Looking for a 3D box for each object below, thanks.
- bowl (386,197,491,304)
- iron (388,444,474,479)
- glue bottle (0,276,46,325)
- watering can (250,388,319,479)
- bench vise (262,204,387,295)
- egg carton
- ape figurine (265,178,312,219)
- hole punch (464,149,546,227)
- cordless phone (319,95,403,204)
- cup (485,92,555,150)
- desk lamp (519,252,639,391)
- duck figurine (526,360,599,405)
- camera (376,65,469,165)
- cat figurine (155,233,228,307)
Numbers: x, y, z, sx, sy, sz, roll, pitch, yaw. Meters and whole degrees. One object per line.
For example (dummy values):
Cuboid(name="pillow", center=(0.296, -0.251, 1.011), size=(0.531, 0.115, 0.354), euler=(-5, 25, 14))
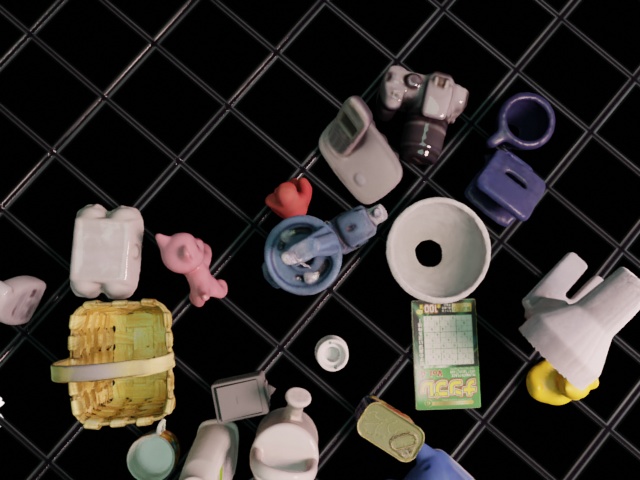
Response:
Cuboid(name="bowl", center=(0.184, 0.018, 0.926), size=(0.167, 0.074, 0.167), euler=(0, 85, -2))
Cuboid(name="iron", center=(0.223, 0.433, 0.861), size=(0.258, 0.141, 0.119), euler=(41, 85, 2))
Cuboid(name="glue bottle", center=(-0.471, 0.090, 0.848), size=(0.037, 0.173, 0.078), euler=(26, 85, 1))
Cuboid(name="watering can", center=(-0.052, 0.306, 0.835), size=(0.101, 0.194, 0.173), euler=(-9, 86, -2))
Cuboid(name="bench vise", center=(-0.001, -0.005, 0.849), size=(0.121, 0.219, 0.207), euler=(43, 85, 2))
Cuboid(name="egg carton", center=(-0.337, 0.019, 0.910), size=(0.107, 0.069, 0.150), euler=(2, 85, -2))
Cuboid(name="ape figurine", center=(-0.050, -0.069, 0.916), size=(0.078, 0.092, 0.076), euler=(-7, 86, -2))
Cuboid(name="hole punch", center=(0.304, -0.090, 0.931), size=(0.108, 0.091, 0.101), euler=(38, 85, 1))
Cuboid(name="cordless phone", center=(0.068, -0.140, 0.879), size=(0.094, 0.185, 0.147), euler=(-39, 87, -4))
Cuboid(name="cup", center=(0.312, -0.176, 0.936), size=(0.118, 0.095, 0.092), euler=(-33, 87, -4))
Cuboid(name="desk lamp", center=(0.382, 0.111, 0.856), size=(0.118, 0.213, 0.203), euler=(43, 85, 2))
Cuboid(name="duck figurine", center=(0.388, 0.229, 0.911), size=(0.104, 0.086, 0.077), euler=(-10, 86, -3))
Cuboid(name="camera", center=(0.159, -0.200, 0.930), size=(0.143, 0.100, 0.137), euler=(14, 85, -1))
Cuboid(name="cat figurine", center=(-0.201, 0.041, 0.889), size=(0.067, 0.117, 0.128), euler=(-27, 87, -4))
